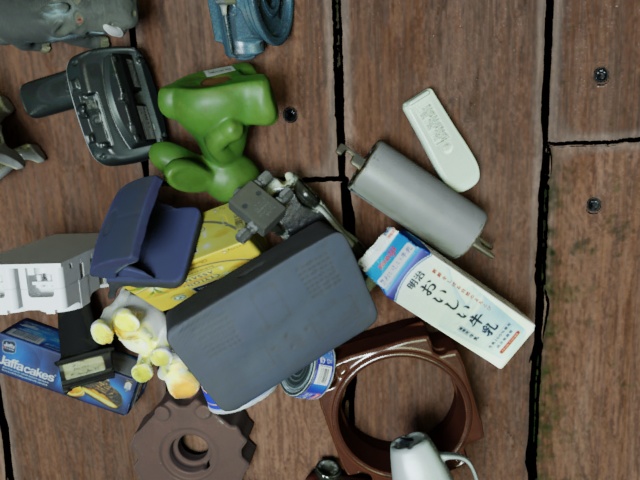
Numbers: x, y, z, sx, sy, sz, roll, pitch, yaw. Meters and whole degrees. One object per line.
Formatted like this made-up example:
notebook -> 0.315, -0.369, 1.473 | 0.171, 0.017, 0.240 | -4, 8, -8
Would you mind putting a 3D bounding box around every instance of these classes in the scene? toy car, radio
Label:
toy car -> -0.001, -0.002, 0.708 | 0.073, 0.056, 0.201 | -40, 104, 9
toy car -> 0.076, 0.376, 0.786 | 0.202, 0.053, 0.089 | 7, 106, 5
radio -> -0.054, 0.090, 0.641 | 0.230, 0.073, 0.131 | -31, 108, -7

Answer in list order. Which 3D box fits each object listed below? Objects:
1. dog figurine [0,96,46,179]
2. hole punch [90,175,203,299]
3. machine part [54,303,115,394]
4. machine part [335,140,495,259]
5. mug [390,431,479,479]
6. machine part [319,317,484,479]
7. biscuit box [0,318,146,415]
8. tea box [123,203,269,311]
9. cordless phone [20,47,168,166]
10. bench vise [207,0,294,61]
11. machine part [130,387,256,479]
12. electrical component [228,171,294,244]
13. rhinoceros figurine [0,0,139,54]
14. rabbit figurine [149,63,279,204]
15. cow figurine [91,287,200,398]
dog figurine -> -0.474, -0.095, 0.663 | 0.191, 0.172, 0.121 | -30, 87, 1
hole punch -> -0.215, -0.008, 0.625 | 0.116, 0.092, 0.142 | -2, 66, 21
machine part -> -0.323, 0.128, 0.722 | 0.084, 0.039, 0.139 | -18, 79, -7
machine part -> 0.124, -0.051, 0.689 | 0.243, 0.079, 0.079 | 33, 101, -3
mug -> 0.138, 0.296, 0.669 | 0.110, 0.081, 0.107 | -21, 91, 12
machine part -> 0.108, 0.223, 0.739 | 0.202, 0.087, 0.200 | -18, 99, 4
biscuit box -> -0.351, 0.179, 0.762 | 0.203, 0.059, 0.062 | 20, 101, -1
tea box -> -0.157, 0.023, 0.696 | 0.170, 0.098, 0.068 | -22, 59, 7
cordless phone -> -0.301, -0.161, 0.695 | 0.184, 0.089, 0.146 | -10, 101, 16
bench vise -> -0.052, -0.323, 0.611 | 0.241, 0.129, 0.223 | 4, 110, 19
machine part -> -0.184, 0.300, 0.782 | 0.179, 0.056, 0.179 | 1, 103, 2
electrical component -> -0.077, -0.040, 0.642 | 0.063, 0.021, 0.094 | 38, 66, 11
rhinoceros figurine -> -0.307, -0.273, 0.647 | 0.190, 0.112, 0.073 | -1, 99, 11
rabbit figurine -> -0.121, -0.111, 0.659 | 0.159, 0.121, 0.170 | -22, 124, -21
cow figurine -> -0.225, 0.140, 0.741 | 0.068, 0.098, 0.167 | -30, 114, 15
